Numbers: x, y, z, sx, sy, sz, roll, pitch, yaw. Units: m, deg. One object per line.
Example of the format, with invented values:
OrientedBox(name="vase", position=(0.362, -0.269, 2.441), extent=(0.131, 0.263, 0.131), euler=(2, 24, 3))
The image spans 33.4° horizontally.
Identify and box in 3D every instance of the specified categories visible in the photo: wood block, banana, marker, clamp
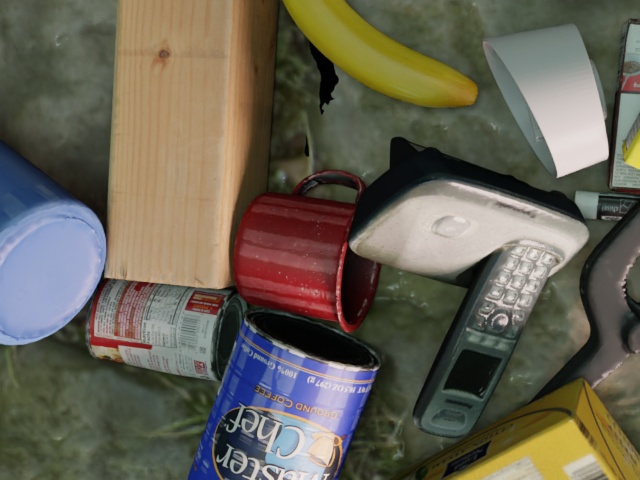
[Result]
OrientedBox(name="wood block", position=(-0.090, -0.075, 0.758), extent=(0.091, 0.090, 0.206), euler=(5, 95, 16))
OrientedBox(name="banana", position=(0.025, -0.155, 0.747), extent=(0.070, 0.037, 0.198), euler=(-40, 83, 16))
OrientedBox(name="marker", position=(0.230, -0.019, 0.707), extent=(0.121, 0.020, 0.020), euler=(5, 95, 15))
OrientedBox(name="clamp", position=(0.223, 0.065, 0.693), extent=(0.165, 0.036, 0.210), euler=(14, 109, 12))

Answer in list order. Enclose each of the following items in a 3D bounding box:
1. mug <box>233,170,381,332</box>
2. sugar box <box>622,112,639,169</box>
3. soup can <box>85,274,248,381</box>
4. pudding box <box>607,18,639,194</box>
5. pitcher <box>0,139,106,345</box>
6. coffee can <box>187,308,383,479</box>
OrientedBox(name="mug", position=(-0.005, 0.001, 0.746), extent=(0.082, 0.093, 0.117), euler=(9, 66, 20))
OrientedBox(name="sugar box", position=(0.258, -0.108, 0.618), extent=(0.093, 0.048, 0.176), euler=(24, 116, 5))
OrientedBox(name="soup can", position=(-0.111, 0.062, 0.784), extent=(0.102, 0.068, 0.068), euler=(8, 96, 15))
OrientedBox(name="pudding box", position=(0.237, -0.084, 0.691), extent=(0.090, 0.039, 0.113), euler=(6, 98, 13))
OrientedBox(name="pitcher", position=(-0.265, -0.019, 0.761), extent=(0.243, 0.149, 0.145), euler=(31, 97, 31))
OrientedBox(name="coffee can", position=(-0.027, 0.131, 0.747), extent=(0.103, 0.102, 0.140), euler=(22, 99, 13))
